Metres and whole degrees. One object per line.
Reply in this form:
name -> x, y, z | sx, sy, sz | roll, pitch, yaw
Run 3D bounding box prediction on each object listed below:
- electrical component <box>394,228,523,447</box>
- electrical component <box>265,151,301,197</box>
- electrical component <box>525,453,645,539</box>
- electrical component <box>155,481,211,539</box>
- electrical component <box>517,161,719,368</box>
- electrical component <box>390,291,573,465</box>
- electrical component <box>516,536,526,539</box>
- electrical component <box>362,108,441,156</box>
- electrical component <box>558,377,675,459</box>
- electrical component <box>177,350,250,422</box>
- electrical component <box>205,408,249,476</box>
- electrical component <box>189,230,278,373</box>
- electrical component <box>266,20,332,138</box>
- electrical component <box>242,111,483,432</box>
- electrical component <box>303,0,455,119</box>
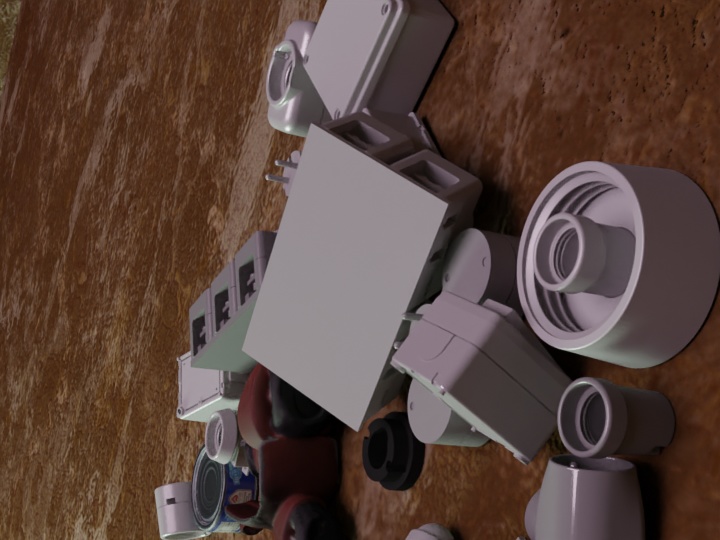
electrical component -> 0.055, 0.041, 0.666 | 0.052, 0.074, 0.138 | 32, 111, 60
electrical component -> -0.037, -0.074, 0.866 | 0.065, 0.077, 0.047 | -50, 41, 44
electrical component -> 0.112, 0.135, 0.565 | 0.079, 0.043, 0.077 | -172, 84, -74
electrical component -> -0.171, 0.235, 1.047 | 0.055, 0.055, 0.047 | -38, 53, 52
electrical component -> 0.126, -0.005, 0.562 | 0.108, 0.060, 0.108 | -26, 59, 56
electrical component -> 0.078, 0.061, 0.613 | 0.061, 0.096, 0.062 | -53, 28, -7
electrical component -> 0.049, 0.257, 0.628 | 0.186, 0.060, 0.105 | -63, 33, 30
electrical component -> 0.017, -0.059, 0.786 | 0.099, 0.048, 0.099 | -58, 40, 36
electrical component -> 0.131, 0.076, 0.546 | 0.040, 0.046, 0.040 | -26, 59, 57
electrical component -> -0.120, 0.100, 0.992 | 0.096, 0.061, 0.061 | -30, 56, 45
electrical component -> -0.103, 0.147, 0.945 | 0.048, 0.055, 0.066 | 27, 106, 61
electrical component -> -0.073, 0.028, 0.889 | 0.150, 0.089, 0.061 | -43, 46, 49
electrical component -> -0.042, -0.162, 0.919 | 0.054, 0.059, 0.095 | 31, 109, 60
electrical component -> 0.000, 0.000, 0.728 | 0.105, 0.060, 0.186 | 33, 123, 20
electrical component -> 0.011, -0.174, 0.827 | 0.108, 0.056, 0.108 | -63, 33, 30
